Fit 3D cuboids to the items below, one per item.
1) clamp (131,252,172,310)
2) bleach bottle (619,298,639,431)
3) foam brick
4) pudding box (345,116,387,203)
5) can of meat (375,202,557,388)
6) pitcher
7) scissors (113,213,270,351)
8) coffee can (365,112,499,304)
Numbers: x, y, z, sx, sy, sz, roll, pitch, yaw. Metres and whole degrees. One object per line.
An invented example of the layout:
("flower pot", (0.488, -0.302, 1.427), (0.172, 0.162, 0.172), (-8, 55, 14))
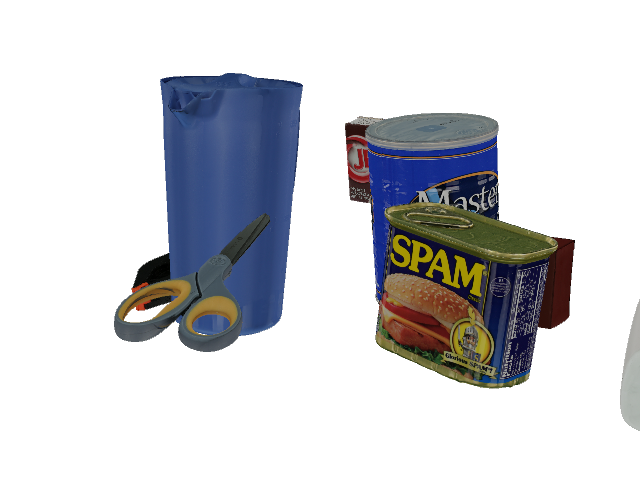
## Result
("clamp", (-0.141, 0.027, 1.206), (0.120, 0.039, 0.171), (-1, 30, 30))
("bleach bottle", (0.277, 0.061, 0.759), (0.103, 0.068, 0.250), (11, 22, 19))
("foam brick", (0.202, 0.037, 0.995), (0.053, 0.078, 0.051), (9, 16, 31))
("pudding box", (0.083, -0.084, 1.161), (0.114, 0.090, 0.039), (9, 27, 30))
("can of meat", (0.081, 0.031, 0.627), (0.057, 0.084, 0.102), (-11, 24, -44))
("pitcher", (-0.081, -0.039, 1.031), (0.149, 0.243, 0.145), (-1, 14, -15))
("scissors", (-0.065, 0.030, 0.790), (0.096, 0.016, 0.201), (22, 34, 30))
("coffee can", (0.090, -0.022, 0.846), (0.103, 0.140, 0.103), (-4, 18, 1))
